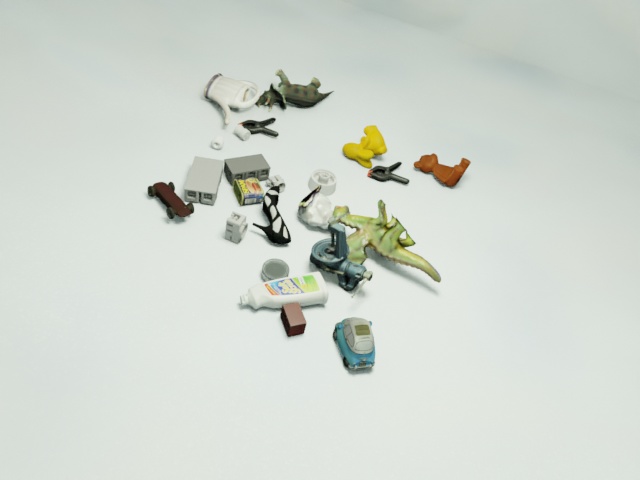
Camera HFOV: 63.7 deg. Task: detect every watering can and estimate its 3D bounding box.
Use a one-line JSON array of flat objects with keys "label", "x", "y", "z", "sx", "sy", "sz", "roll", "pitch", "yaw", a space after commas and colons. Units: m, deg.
[{"label": "watering can", "x": -0.396, "y": -0.610, "z": 2.201, "sx": 0.225, "sy": 0.101, "sz": 0.355, "roll": 21, "pitch": 43, "yaw": 8}]

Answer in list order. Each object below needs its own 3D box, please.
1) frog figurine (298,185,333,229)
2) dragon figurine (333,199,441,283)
[{"label": "frog figurine", "x": 0.005, "y": -0.091, "z": 1.800, "sx": 0.158, "sy": 0.121, "sz": 0.140, "roll": 49, "pitch": 32, "yaw": -16}, {"label": "dragon figurine", "x": 0.183, "y": 0.027, "z": 1.683, "sx": 0.243, "sy": 0.121, "sz": 0.415, "roll": -35, "pitch": 71, "yaw": 1}]
